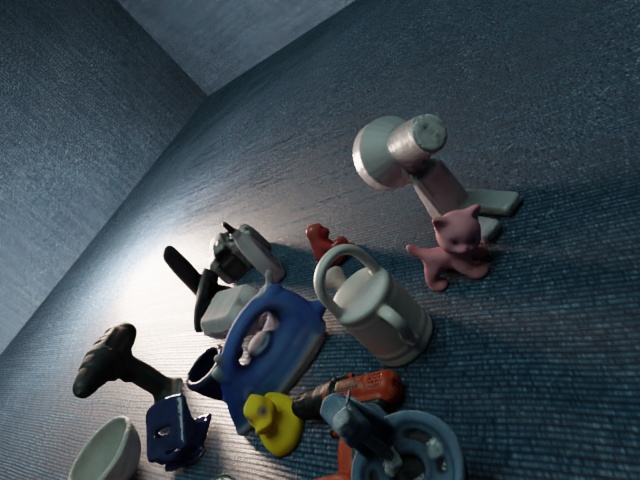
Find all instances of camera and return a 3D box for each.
[{"bbox_3d":[-0.211,0.013,1.403,0.143,0.101,0.136,-41,26,6],"label":"camera"}]

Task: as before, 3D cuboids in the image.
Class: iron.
[{"bbox_3d":[-0.103,0.182,0.958,0.118,0.142,0.259,0,50,55],"label":"iron"}]

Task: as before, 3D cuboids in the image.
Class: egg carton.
[{"bbox_3d":[-0.180,0.152,1.191,0.150,0.069,0.107,-19,36,41],"label":"egg carton"}]

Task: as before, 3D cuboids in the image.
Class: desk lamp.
[{"bbox_3d":[0.174,-0.109,0.906,0.118,0.214,0.202,-52,27,-15],"label":"desk lamp"}]

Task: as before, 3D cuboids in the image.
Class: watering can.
[{"bbox_3d":[0.060,0.085,0.807,0.172,0.194,0.101,-7,44,51],"label":"watering can"}]

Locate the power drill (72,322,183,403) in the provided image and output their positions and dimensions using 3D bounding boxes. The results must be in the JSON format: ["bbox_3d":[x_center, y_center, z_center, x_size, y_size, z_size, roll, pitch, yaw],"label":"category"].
[{"bbox_3d":[-0.376,0.271,1.139,0.075,0.209,0.229,-38,27,12],"label":"power drill"}]

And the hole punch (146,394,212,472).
[{"bbox_3d":[-0.257,0.339,1.005,0.108,0.091,0.101,-30,30,26],"label":"hole punch"}]

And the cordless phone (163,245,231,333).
[{"bbox_3d":[-0.295,0.106,1.291,0.094,0.185,0.147,-37,27,15],"label":"cordless phone"}]

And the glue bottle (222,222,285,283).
[{"bbox_3d":[-0.145,0.019,1.217,0.037,0.173,0.078,-41,27,6],"label":"glue bottle"}]

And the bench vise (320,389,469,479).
[{"bbox_3d":[0.054,0.219,0.592,0.206,0.220,0.122,-1,49,54],"label":"bench vise"}]

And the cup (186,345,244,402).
[{"bbox_3d":[-0.163,0.239,1.013,0.117,0.095,0.091,-40,27,9],"label":"cup"}]

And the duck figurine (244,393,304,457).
[{"bbox_3d":[-0.078,0.264,0.865,0.077,0.086,0.104,-38,27,12],"label":"duck figurine"}]

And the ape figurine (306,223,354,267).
[{"bbox_3d":[0.010,0.004,1.111,0.076,0.092,0.077,-47,26,-5],"label":"ape figurine"}]

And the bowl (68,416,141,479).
[{"bbox_3d":[-0.397,0.428,1.092,0.167,0.075,0.167,-33,28,21],"label":"bowl"}]

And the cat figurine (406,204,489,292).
[{"bbox_3d":[0.187,0.004,0.831,0.127,0.118,0.067,-25,32,34],"label":"cat figurine"}]
